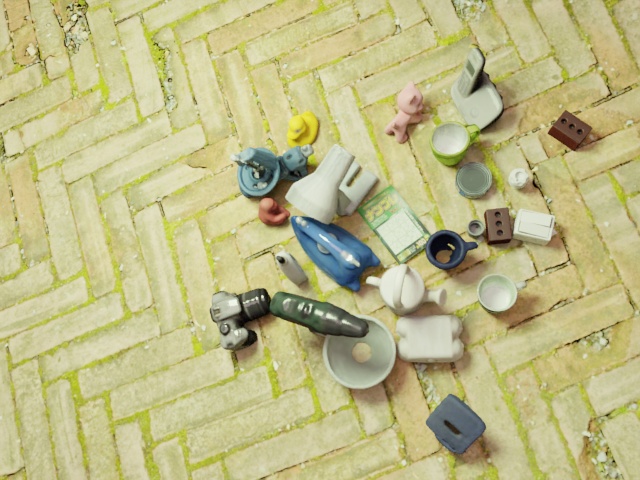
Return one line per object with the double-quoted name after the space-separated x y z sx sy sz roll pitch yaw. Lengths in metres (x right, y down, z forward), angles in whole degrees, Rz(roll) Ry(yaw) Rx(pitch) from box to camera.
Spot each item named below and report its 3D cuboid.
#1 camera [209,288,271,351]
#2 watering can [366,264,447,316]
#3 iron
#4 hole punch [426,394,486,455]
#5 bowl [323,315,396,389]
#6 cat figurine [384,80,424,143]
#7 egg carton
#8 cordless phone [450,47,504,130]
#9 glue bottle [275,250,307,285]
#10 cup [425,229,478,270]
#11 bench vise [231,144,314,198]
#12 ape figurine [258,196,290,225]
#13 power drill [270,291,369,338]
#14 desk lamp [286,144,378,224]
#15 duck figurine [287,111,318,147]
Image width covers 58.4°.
-0.183 0.178 1.371 0.136 0.101 0.143 -20 74 5 "camera"
0.191 0.107 1.272 0.172 0.194 0.101 -9 76 8 "watering can"
0.012 0.005 1.355 0.258 0.141 0.119 37 86 16 "iron"
0.293 0.402 1.239 0.108 0.091 0.101 40 86 16 "hole punch"
0.094 0.257 1.317 0.167 0.075 0.167 -2 77 10 "bowl"
0.210 -0.319 1.408 0.067 0.118 0.128 33 85 16 "cat figurine"
0.248 0.225 1.300 0.150 0.069 0.107 -4 76 9 "egg carton"
0.376 -0.357 1.352 0.094 0.185 0.147 -29 74 3 "cordless phone"
-0.076 0.057 1.342 0.037 0.173 0.078 -33 73 1 "glue bottle"
0.302 0.027 1.323 0.117 0.095 0.091 -10 75 8 "cup"
-0.126 -0.195 1.385 0.207 0.220 0.121 -41 73 -1 "bench vise"
-0.123 -0.077 1.424 0.076 0.092 0.078 -20 74 5 "ape figurine"
0.010 0.176 1.281 0.229 0.208 0.076 15 80 13 "power drill"
0.028 -0.127 1.345 0.117 0.214 0.203 36 85 16 "desk lamp"
-0.051 -0.291 1.464 0.077 0.086 0.104 29 84 15 "duck figurine"
